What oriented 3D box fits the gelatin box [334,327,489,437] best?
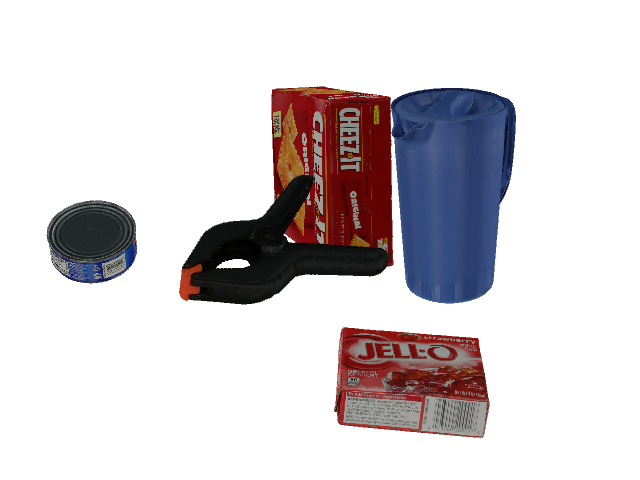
[{"bbox_3d":[0.054,0.084,0.649,0.089,0.030,0.073,5,24,1],"label":"gelatin box"}]

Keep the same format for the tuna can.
[{"bbox_3d":[-0.223,0.002,1.048,0.086,0.034,0.086,2,44,-2],"label":"tuna can"}]

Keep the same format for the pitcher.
[{"bbox_3d":[0.162,-0.056,1.275,0.149,0.243,0.145,-1,24,5],"label":"pitcher"}]

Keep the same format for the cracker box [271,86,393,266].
[{"bbox_3d":[0.007,-0.071,1.098,0.072,0.164,0.214,-5,12,-15],"label":"cracker box"}]

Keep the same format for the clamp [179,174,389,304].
[{"bbox_3d":[-0.043,0.000,0.868,0.171,0.039,0.120,-13,42,-27],"label":"clamp"}]
